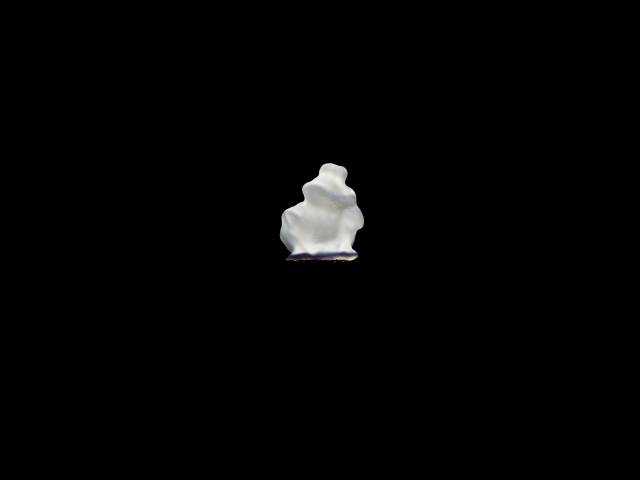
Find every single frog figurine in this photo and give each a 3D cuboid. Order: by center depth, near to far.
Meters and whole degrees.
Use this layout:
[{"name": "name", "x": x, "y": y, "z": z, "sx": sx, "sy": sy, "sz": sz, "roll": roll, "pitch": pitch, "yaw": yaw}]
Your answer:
[{"name": "frog figurine", "x": 0.003, "y": -0.043, "z": 0.850, "sx": 0.137, "sy": 0.161, "sz": 0.122, "roll": -2, "pitch": -9, "yaw": 15}]
